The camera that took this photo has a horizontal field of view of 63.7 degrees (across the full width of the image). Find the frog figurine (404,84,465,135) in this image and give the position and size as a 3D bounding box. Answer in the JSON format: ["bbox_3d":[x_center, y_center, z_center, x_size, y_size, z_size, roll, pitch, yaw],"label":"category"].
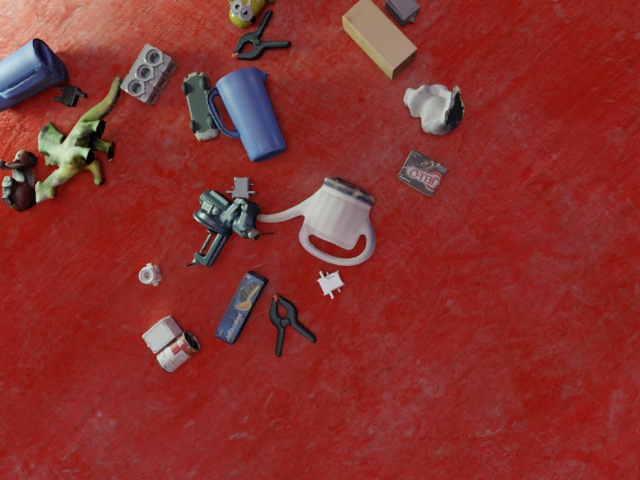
[{"bbox_3d":[0.307,-0.359,1.414,0.160,0.123,0.137,16,100,41],"label":"frog figurine"}]

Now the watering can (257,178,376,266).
[{"bbox_3d":[0.004,-0.071,1.413,0.349,0.103,0.224,26,90,15],"label":"watering can"}]

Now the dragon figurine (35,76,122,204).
[{"bbox_3d":[-0.721,-0.294,1.495,0.243,0.121,0.414,10,79,14],"label":"dragon figurine"}]
